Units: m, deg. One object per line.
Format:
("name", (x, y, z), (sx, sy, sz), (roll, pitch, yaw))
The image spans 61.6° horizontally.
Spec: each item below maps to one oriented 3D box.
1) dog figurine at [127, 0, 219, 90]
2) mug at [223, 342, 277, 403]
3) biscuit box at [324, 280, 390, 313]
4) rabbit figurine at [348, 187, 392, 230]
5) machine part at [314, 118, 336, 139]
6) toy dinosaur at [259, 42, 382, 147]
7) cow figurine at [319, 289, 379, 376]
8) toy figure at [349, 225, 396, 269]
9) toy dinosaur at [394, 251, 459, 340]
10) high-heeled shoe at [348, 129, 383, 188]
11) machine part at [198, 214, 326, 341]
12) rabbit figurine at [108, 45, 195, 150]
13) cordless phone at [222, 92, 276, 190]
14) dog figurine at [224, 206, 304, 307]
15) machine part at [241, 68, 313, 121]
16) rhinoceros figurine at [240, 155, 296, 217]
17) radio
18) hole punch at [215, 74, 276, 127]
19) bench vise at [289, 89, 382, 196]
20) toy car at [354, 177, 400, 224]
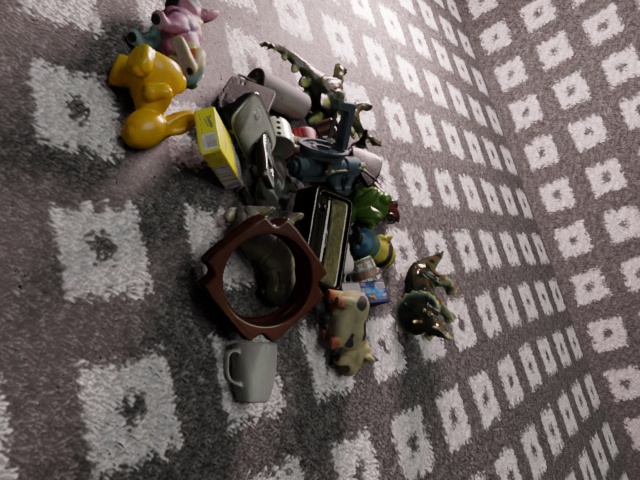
("dog figurine", (-0.277, -0.420, 1.122), (0.191, 0.108, 0.219), (56, 34, -14))
("mug", (-0.125, 0.237, 0.962), (0.109, 0.081, 0.107), (17, 66, -52))
("biscuit box", (0.092, 0.137, 1.319), (0.202, 0.063, 0.059), (4, 67, -52))
("rabbit figurine", (0.101, -0.072, 1.399), (0.170, 0.159, 0.121), (-18, 95, -40))
("machine part", (0.038, -0.228, 1.394), (0.179, 0.056, 0.179), (-22, 91, -86))
("toy dinosaur", (0.017, -0.405, 1.505), (0.471, 0.105, 0.198), (39, 46, -26))
("cow figurine", (0.069, 0.208, 1.194), (0.127, 0.086, 0.194), (2, 100, -23))
("toy figure", (0.133, 0.022, 1.426), (0.180, 0.082, 0.089), (22, 65, -51))
("toy dinosaur", (0.303, 0.140, 1.558), (0.192, 0.131, 0.405), (43, 35, -30))
("high-heeled shoe", (0.108, -0.194, 1.467), (0.086, 0.145, 0.249), (12, 49, -7))
("machine part", (-0.107, 0.069, 1.000), (0.201, 0.087, 0.201), (-41, 110, -16))
("rabbit figurine", (-0.313, -0.242, 0.989), (0.162, 0.122, 0.173), (28, 63, -54))
("cordless phone", (-0.135, -0.197, 1.094), (0.146, 0.089, 0.184), (70, 3, -46))
("dog figurine", (-0.119, 0.035, 1.085), (0.172, 0.121, 0.190), (8, 79, -14))
("machine part", (-0.104, -0.359, 1.337), (0.243, 0.079, 0.079), (17, 57, -49))
("rhinoceros figurine", (-0.102, -0.129, 1.209), (0.112, 0.073, 0.190), (49, 38, -21))
("radio", (-0.003, -0.004, 1.223), (0.131, 0.073, 0.229), (25, 66, -43))
("hole punch", (-0.174, -0.298, 1.218), (0.116, 0.092, 0.142), (22, 50, -8))
("bench vise", (0.039, -0.217, 1.232), (0.223, 0.240, 0.129), (0, 26, -30))
("toy car", (0.163, -0.125, 1.574), (0.202, 0.053, 0.089), (45, 29, -21))
